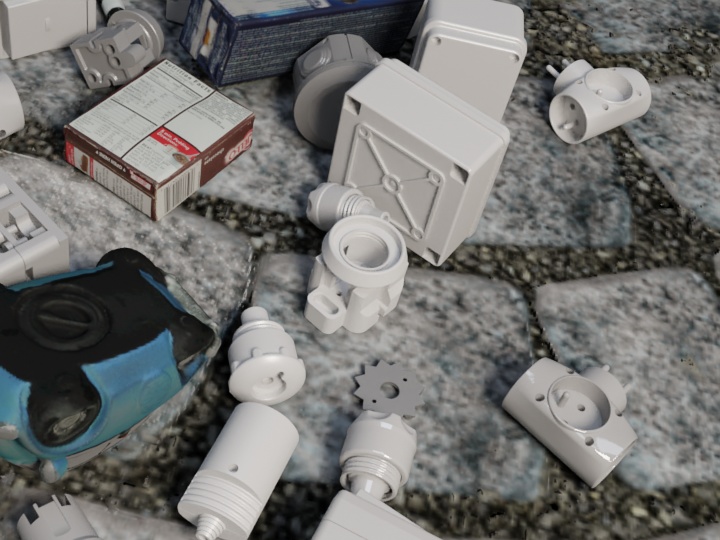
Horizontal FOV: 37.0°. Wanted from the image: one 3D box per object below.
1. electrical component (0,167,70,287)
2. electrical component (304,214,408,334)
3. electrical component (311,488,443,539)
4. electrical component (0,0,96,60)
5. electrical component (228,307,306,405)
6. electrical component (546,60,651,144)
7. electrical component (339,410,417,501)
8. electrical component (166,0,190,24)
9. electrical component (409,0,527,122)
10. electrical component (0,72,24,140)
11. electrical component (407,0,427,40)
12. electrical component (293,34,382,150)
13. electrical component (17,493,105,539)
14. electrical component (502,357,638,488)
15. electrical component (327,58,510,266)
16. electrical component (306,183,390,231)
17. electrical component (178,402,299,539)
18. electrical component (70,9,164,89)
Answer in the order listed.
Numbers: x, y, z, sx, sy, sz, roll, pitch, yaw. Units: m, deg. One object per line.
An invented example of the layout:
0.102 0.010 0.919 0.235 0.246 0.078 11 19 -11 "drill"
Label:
-0.250 -0.024 0.664 0.062 0.089 0.150 -34 65 -33 "electrical component"
0.000 0.000 0.725 0.058 0.057 0.078 40 53 19 "electrical component"
0.016 0.170 0.586 0.096 0.061 0.061 26 50 8 "electrical component"
-0.244 -0.208 0.834 0.096 0.061 0.061 -17 57 -25 "electrical component"
-0.062 0.051 0.678 0.048 0.048 0.062 -3 45 -15 "electrical component"
0.189 -0.149 0.901 0.077 0.044 0.079 -24 60 -29 "electrical component"
0.008 0.118 0.640 0.043 0.043 0.062 18 51 1 "electrical component"
-0.118 -0.210 0.875 0.083 0.047 0.075 16 50 0 "electrical component"
0.077 -0.148 0.828 0.078 0.113 0.057 12 47 -4 "electrical component"
-0.284 -0.124 0.747 0.077 0.079 0.044 -23 28 -28 "electrical component"
0.037 -0.259 0.934 0.047 0.075 0.083 -32 64 -32 "electrical component"
-0.012 -0.134 0.818 0.080 0.080 0.051 1 46 -13 "electrical component"
-0.159 0.149 0.578 0.040 0.040 0.046 -23 54 -28 "electrical component"
0.146 0.088 0.696 0.077 0.044 0.079 42 54 20 "electrical component"
0.038 -0.076 0.763 0.109 0.108 0.056 35 55 15 "electrical component"
-0.006 -0.041 0.761 0.061 0.035 0.035 15 44 35 "electrical component"
-0.071 0.121 0.618 0.043 0.043 0.081 24 50 6 "electrical component"
-0.182 -0.170 0.824 0.066 0.048 0.055 -2 34 30 "electrical component"
